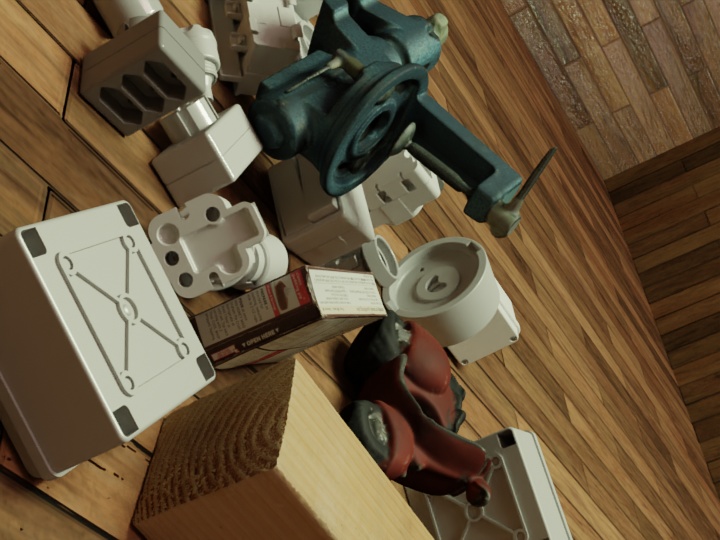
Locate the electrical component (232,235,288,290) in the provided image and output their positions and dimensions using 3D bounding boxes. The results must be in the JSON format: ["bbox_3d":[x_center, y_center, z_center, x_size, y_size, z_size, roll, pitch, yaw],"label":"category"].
[{"bbox_3d":[-0.080,-0.006,0.738,0.040,0.040,0.078,67,18,8],"label":"electrical component"}]

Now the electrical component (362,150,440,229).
[{"bbox_3d":[0.027,-0.080,1.043,0.055,0.089,0.050,46,26,-44],"label":"electrical component"}]

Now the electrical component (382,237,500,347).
[{"bbox_3d":[0.083,0.027,1.037,0.108,0.108,0.060,-91,155,-51],"label":"electrical component"}]

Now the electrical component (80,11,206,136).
[{"bbox_3d":[-0.141,-0.140,0.704,0.047,0.066,0.076,46,26,-43],"label":"electrical component"}]

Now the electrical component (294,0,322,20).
[{"bbox_3d":[-0.050,-0.297,1.017,0.089,0.150,0.061,52,24,-33],"label":"electrical component"}]

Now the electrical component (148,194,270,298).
[{"bbox_3d":[-0.096,-0.015,0.665,0.057,0.078,0.058,-120,-175,-89],"label":"electrical component"}]

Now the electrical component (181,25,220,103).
[{"bbox_3d":[-0.123,-0.154,0.821,0.035,0.035,0.061,29,43,-60],"label":"electrical component"}]

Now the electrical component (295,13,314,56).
[{"bbox_3d":[-0.064,-0.193,0.997,0.050,0.056,0.089,39,31,-52],"label":"electrical component"}]

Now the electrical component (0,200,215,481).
[{"bbox_3d":[-0.134,0.030,0.522,0.108,0.056,0.109,64,19,-3],"label":"electrical component"}]

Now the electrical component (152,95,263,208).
[{"bbox_3d":[-0.114,-0.097,0.750,0.075,0.047,0.083,60,19,-15],"label":"electrical component"}]

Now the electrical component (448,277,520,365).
[{"bbox_3d":[0.111,0.037,1.139,0.113,0.078,0.057,52,19,-33],"label":"electrical component"}]

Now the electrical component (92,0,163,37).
[{"bbox_3d":[-0.169,-0.198,0.744,0.078,0.040,0.040,61,19,-10],"label":"electrical component"}]

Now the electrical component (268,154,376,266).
[{"bbox_3d":[-0.036,-0.062,0.895,0.061,0.062,0.096,38,32,-53],"label":"electrical component"}]

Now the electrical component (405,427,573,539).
[{"bbox_3d":[0.103,0.196,0.866,0.056,0.109,0.108,27,42,-57],"label":"electrical component"}]

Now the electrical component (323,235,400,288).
[{"bbox_3d":[0.000,0.000,0.921,0.048,0.055,0.066,62,19,-8],"label":"electrical component"}]

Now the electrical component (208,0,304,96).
[{"bbox_3d":[-0.086,-0.214,0.932,0.079,0.063,0.121,4,53,-22],"label":"electrical component"}]
